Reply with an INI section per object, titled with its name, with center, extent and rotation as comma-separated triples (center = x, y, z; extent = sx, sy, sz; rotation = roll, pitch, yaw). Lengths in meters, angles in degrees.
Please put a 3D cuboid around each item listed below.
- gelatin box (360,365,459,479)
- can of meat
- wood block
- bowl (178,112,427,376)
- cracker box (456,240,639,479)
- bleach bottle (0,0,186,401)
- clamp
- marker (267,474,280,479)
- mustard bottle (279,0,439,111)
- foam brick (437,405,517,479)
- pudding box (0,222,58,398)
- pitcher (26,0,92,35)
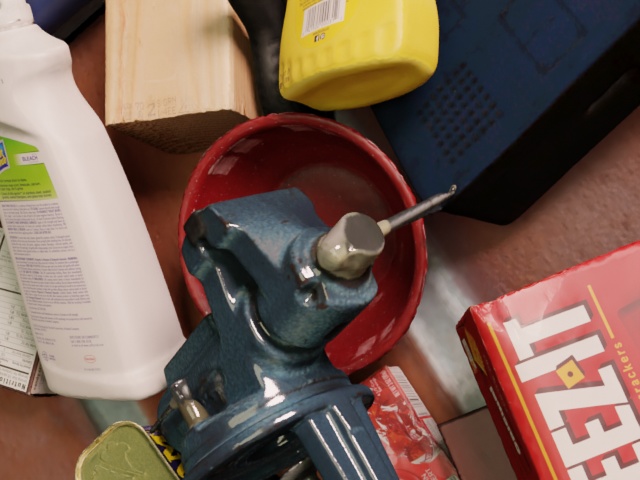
[gelatin box]
center = 0.039, 0.132, 0.641
extent = 0.073, 0.030, 0.089
rotation = -38, 71, 12
[can of meat]
center = -0.088, 0.161, 0.656
extent = 0.057, 0.083, 0.102
rotation = -44, 70, 10
[wood block]
center = -0.080, -0.169, 0.698
extent = 0.090, 0.090, 0.206
rotation = -5, 80, 20
[bowl]
center = -0.004, 0.001, 0.649
extent = 0.162, 0.055, 0.162
rotation = 5, 104, 23
[cracker box]
center = 0.199, 0.074, 0.534
extent = 0.213, 0.072, 0.164
rotation = -21, 75, -3
[bleach bottle]
center = -0.156, -0.027, 0.661
extent = 0.103, 0.068, 0.251
rotation = -2, 109, 34
[clamp]
center = -0.027, -0.126, 0.646
extent = 0.039, 0.120, 0.171
rotation = -1, 114, 29
[marker]
center = 0.009, 0.183, 0.651
extent = 0.121, 0.020, 0.020
rotation = 33, 95, 22
[mustard bottle]
center = 0.022, -0.174, 0.598
extent = 0.096, 0.058, 0.191
rotation = -12, 71, 47
[foam brick]
center = 0.115, 0.113, 0.602
extent = 0.078, 0.053, 0.051
rotation = -25, 74, 15
[pudding box]
center = -0.216, 0.046, 0.747
extent = 0.090, 0.039, 0.113
rotation = 13, 89, 21
[pitcher]
center = -0.277, -0.145, 0.746
extent = 0.243, 0.149, 0.145
rotation = -40, 76, 15
